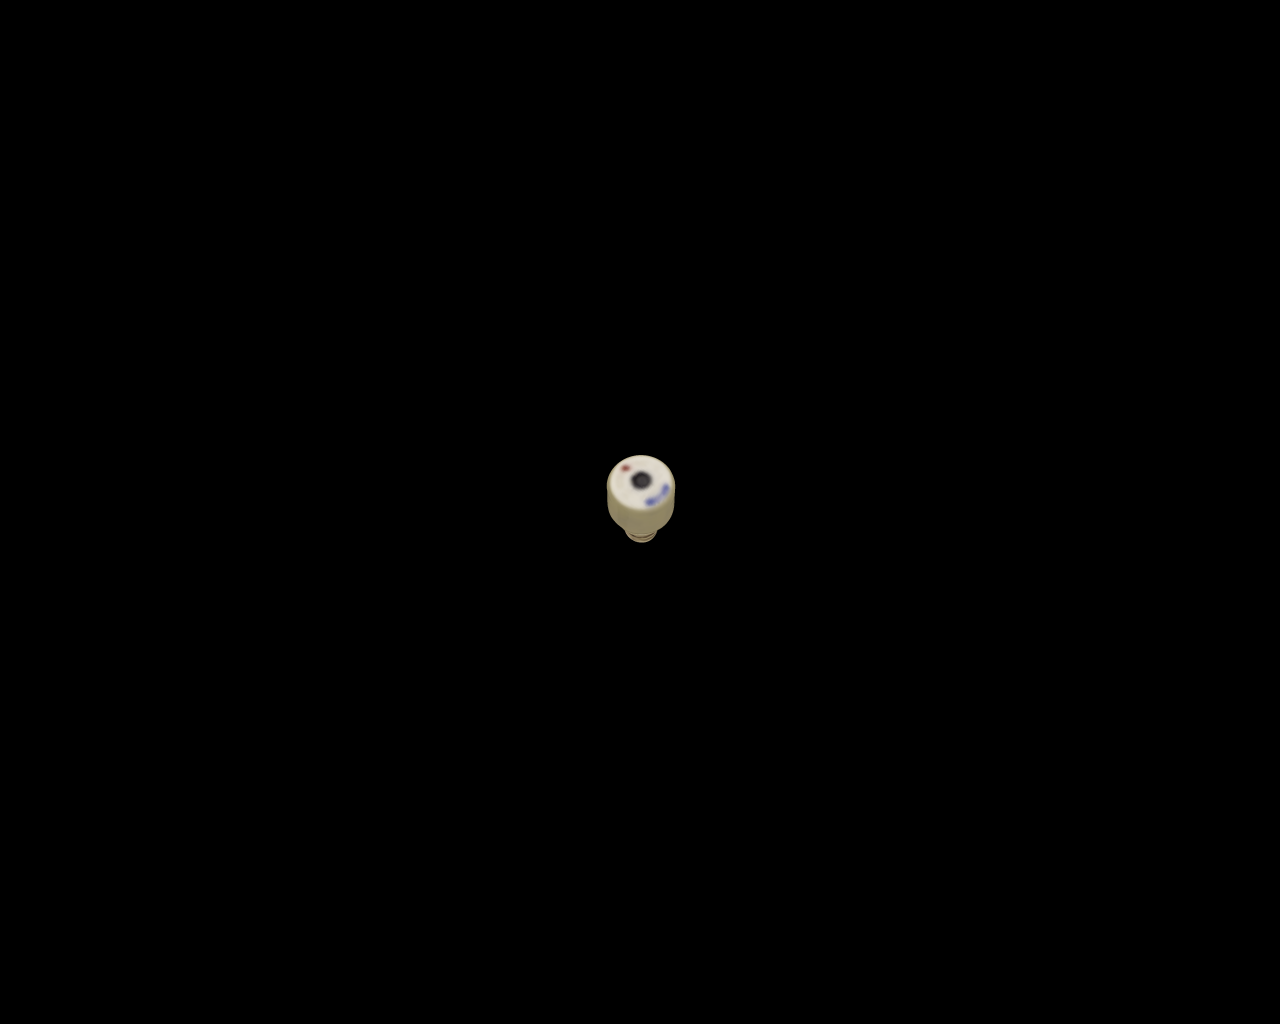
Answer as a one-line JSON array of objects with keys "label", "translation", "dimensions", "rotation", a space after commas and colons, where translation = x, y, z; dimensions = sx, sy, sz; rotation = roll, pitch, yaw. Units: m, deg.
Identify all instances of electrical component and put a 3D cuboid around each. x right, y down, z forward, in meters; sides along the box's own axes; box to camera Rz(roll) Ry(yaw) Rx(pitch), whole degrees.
[{"label": "electrical component", "translation": [0.001, -0.003, 0.650], "dimensions": [0.040, 0.040, 0.078], "rotation": [0, -28, 0]}]
